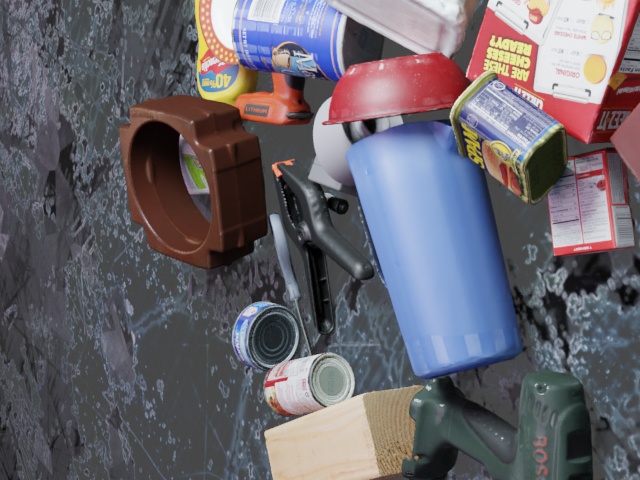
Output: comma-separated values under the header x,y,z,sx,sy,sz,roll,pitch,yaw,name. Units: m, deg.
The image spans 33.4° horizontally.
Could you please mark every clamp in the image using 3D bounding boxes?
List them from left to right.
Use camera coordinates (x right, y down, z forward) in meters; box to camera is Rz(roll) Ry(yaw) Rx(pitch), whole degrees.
x,y,z,sx,sy,sz,roll,pitch,yaw,name
-0.008,0.002,1.267,0.210,0.036,0.165,63,151,27,clamp

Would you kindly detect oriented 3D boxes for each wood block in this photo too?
x,y,z,sx,sy,sz,roll,pitch,yaw,name
0.033,0.233,1.204,0.207,0.090,0.090,-31,66,51,wood block

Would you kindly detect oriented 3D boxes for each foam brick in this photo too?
x,y,z,sx,sy,sz,roll,pitch,yaw,name
0.284,-0.071,0.863,0.053,0.051,0.078,-55,50,42,foam brick

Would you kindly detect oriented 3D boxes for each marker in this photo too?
x,y,z,sx,sy,sz,roll,pitch,yaw,name
-0.005,-0.053,1.296,0.121,0.020,0.020,26,113,51,marker

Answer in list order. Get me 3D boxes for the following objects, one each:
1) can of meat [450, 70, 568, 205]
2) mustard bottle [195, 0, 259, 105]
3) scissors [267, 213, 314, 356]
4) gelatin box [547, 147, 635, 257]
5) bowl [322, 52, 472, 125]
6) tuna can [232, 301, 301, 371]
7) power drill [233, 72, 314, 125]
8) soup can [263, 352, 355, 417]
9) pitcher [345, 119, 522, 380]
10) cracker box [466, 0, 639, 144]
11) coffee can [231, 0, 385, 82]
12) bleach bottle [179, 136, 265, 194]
x,y,z,sx,sy,sz,roll,pitch,yaw,name
0.167,-0.086,0.927,0.057,0.102,0.084,-45,64,-7,can of meat
-0.123,-0.236,1.414,0.096,0.058,0.191,4,97,40,mustard bottle
-0.034,0.053,1.316,0.096,0.016,0.202,83,171,-69,scissors
0.239,-0.033,0.948,0.073,0.030,0.089,-11,83,56,gelatin box
0.078,-0.150,1.047,0.162,0.161,0.055,2,103,54,bowl
-0.066,0.121,1.339,0.034,0.085,0.086,7,98,53,tuna can
-0.067,-0.240,1.314,0.185,0.057,0.188,15,107,40,power drill
-0.014,0.175,1.284,0.102,0.068,0.068,-21,75,53,soup can
0.111,0.011,1.054,0.145,0.149,0.243,-15,81,12,pitcher
0.228,-0.211,0.915,0.164,0.071,0.214,41,126,46,cracker box
-0.012,-0.231,1.180,0.140,0.102,0.103,12,104,27,coffee can
-0.161,-0.101,1.467,0.251,0.068,0.102,13,138,47,bleach bottle
